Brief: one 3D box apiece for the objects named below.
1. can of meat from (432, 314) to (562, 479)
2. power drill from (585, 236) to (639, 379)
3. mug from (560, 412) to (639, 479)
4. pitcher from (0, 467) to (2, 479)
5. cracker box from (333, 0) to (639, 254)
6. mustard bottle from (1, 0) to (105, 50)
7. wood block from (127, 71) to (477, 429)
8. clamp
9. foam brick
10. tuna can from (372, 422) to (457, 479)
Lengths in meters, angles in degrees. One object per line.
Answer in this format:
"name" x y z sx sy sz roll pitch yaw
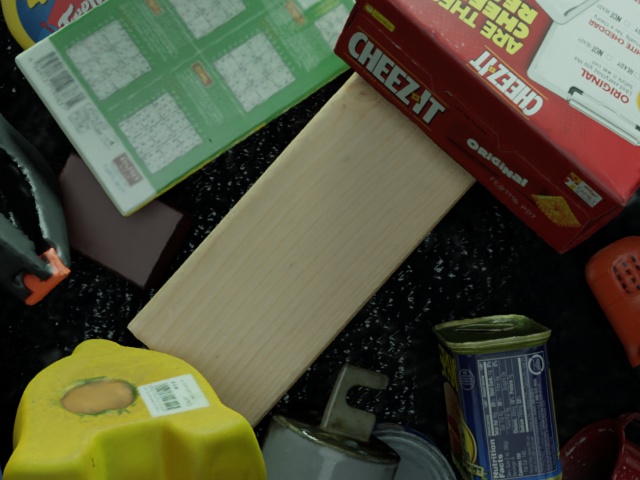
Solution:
"can of meat" 0.101 0.091 0.610 0.057 0.102 0.084 -7 92 0
"power drill" 0.273 0.051 0.613 0.187 0.057 0.184 -27 75 -2
"mug" 0.181 0.155 0.622 0.081 0.093 0.117 34 54 -4
"pitcher" -0.230 0.124 0.568 0.145 0.149 0.243 -15 89 36
"cracker box" 0.136 -0.121 0.575 0.164 0.072 0.213 42 61 5
"mustard bottle" -0.131 -0.134 0.635 0.096 0.058 0.191 -40 89 -2
"wood block" -0.004 0.001 0.617 0.091 0.090 0.206 42 90 0
"clamp" -0.205 -0.058 0.568 0.036 0.164 0.210 -39 72 27
"foam brick" -0.122 -0.011 0.637 0.078 0.053 0.051 29 90 1
"tuna can" 0.040 0.154 0.644 0.086 0.034 0.086 0 90 1
